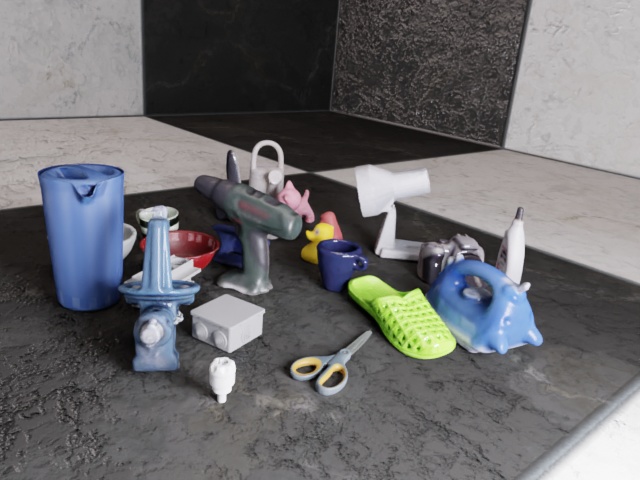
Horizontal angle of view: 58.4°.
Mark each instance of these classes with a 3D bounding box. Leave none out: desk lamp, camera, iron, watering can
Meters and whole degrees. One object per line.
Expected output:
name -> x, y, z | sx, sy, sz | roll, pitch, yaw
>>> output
desk lamp -> 0.174, -0.070, 1.351 | 0.203, 0.213, 0.118 | 6, 20, 3
camera -> 0.294, 0.050, 1.213 | 0.143, 0.101, 0.136 | 2, 20, -9
iron -> 0.274, 0.096, 1.020 | 0.119, 0.141, 0.257 | -6, 22, -27
watering can -> -0.145, -0.182, 1.613 | 0.101, 0.194, 0.172 | -13, 26, -40

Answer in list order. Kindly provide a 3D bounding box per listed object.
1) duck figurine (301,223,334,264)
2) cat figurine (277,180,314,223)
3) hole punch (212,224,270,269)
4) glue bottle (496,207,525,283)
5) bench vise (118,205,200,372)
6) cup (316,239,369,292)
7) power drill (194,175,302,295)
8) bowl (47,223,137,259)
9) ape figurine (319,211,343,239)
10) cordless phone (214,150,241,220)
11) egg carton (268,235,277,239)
duck figurine -> 0.012, 0.005, 1.293 | 0.104, 0.086, 0.077 | 4, 20, -2
cat figurine -> -0.068, -0.100, 1.515 | 0.067, 0.118, 0.128 | 18, 24, 33
hole punch -> -0.171, 0.003, 1.243 | 0.108, 0.091, 0.101 | 14, 21, 23
glue bottle -> 0.421, 0.010, 1.249 | 0.037, 0.173, 0.078 | 2, 20, -7
bench vise -> -0.229, 0.070, 0.851 | 0.122, 0.220, 0.206 | -6, 22, -27
cup -> 0.046, 0.058, 1.139 | 0.117, 0.095, 0.092 | 20, 25, 37
power drill -> -0.147, -0.008, 1.107 | 0.229, 0.208, 0.076 | 12, 21, 20
bowl -> -0.456, 0.018, 1.156 | 0.167, 0.075, 0.167 | 5, 20, -1
ape figurine -> 0.018, -0.024, 1.366 | 0.076, 0.092, 0.078 | 15, 22, 27
cordless phone -> -0.233, -0.156, 1.532 | 0.094, 0.185, 0.147 | -3, 21, -20
egg carton -> -0.125, -0.045, 1.420 | 0.151, 0.069, 0.107 | -6, 22, -28
